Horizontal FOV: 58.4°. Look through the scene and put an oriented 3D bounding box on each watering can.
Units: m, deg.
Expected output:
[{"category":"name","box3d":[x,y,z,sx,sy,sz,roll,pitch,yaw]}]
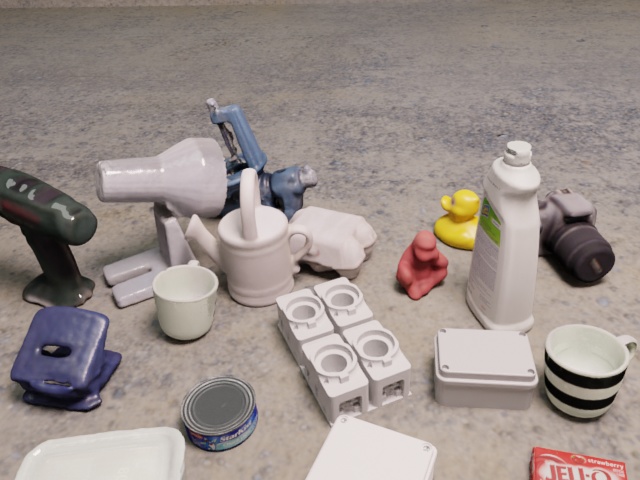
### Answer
[{"category":"watering can","box3d":[-0.101,-0.007,0.812,0.173,0.194,0.100,-15,37,-16]}]

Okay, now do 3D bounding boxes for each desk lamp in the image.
[{"category":"desk lamp","box3d":[-0.233,-0.036,0.847,0.204,0.214,0.117,-22,39,-24]}]

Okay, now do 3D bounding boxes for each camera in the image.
[{"category":"camera","box3d":[0.360,-0.006,0.851,0.143,0.101,0.136,-8,35,-6]}]

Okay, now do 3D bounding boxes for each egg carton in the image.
[{"category":"egg carton","box3d":[0.008,0.003,0.896,0.150,0.069,0.107,13,38,22]}]

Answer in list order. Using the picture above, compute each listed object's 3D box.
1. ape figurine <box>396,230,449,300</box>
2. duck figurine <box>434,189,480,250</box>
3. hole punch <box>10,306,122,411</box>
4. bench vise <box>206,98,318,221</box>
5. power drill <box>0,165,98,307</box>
[{"category":"ape figurine","box3d":[0.148,0.028,0.829,0.078,0.092,0.076,-3,35,1]},{"category":"duck figurine","box3d":[0.237,-0.038,0.921,0.104,0.086,0.078,21,42,31]},{"category":"hole punch","box3d":[-0.313,0.144,0.705,0.108,0.091,0.101,4,36,10]},{"category":"bench vise","box3d":[-0.111,-0.138,0.977,0.207,0.220,0.121,-6,35,-3]},{"category":"power drill","box3d":[-0.410,-0.005,0.824,0.229,0.209,0.076,12,38,21]}]
